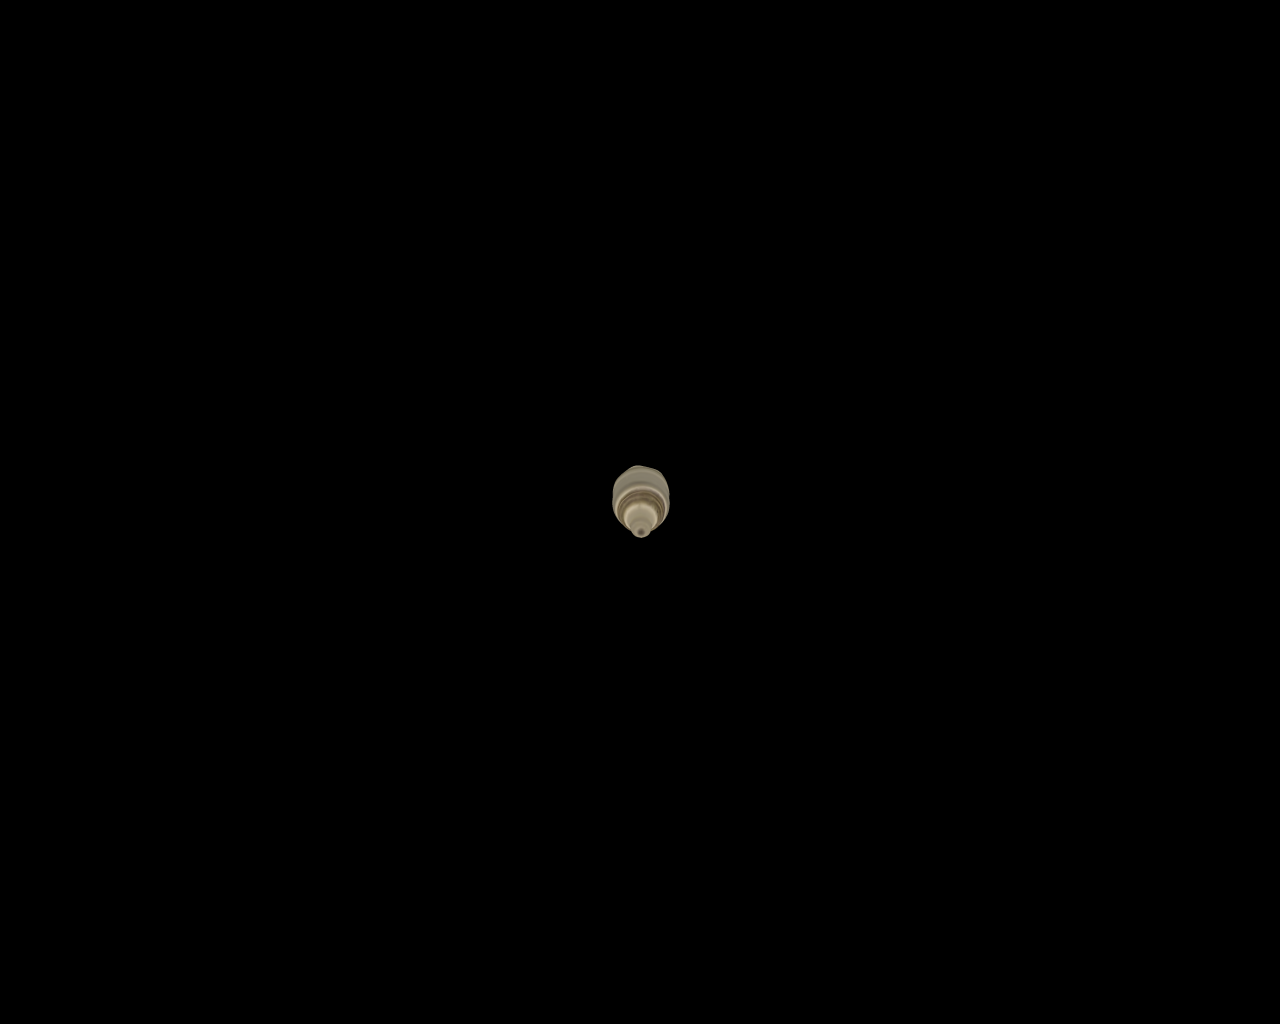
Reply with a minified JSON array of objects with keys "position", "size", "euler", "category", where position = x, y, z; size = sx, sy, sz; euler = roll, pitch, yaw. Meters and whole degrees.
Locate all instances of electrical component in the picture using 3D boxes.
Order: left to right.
[{"position":[0.001,-0.003,0.650],"size":[0.035,0.035,0.061],"euler":[0,29,0],"category":"electrical component"}]
